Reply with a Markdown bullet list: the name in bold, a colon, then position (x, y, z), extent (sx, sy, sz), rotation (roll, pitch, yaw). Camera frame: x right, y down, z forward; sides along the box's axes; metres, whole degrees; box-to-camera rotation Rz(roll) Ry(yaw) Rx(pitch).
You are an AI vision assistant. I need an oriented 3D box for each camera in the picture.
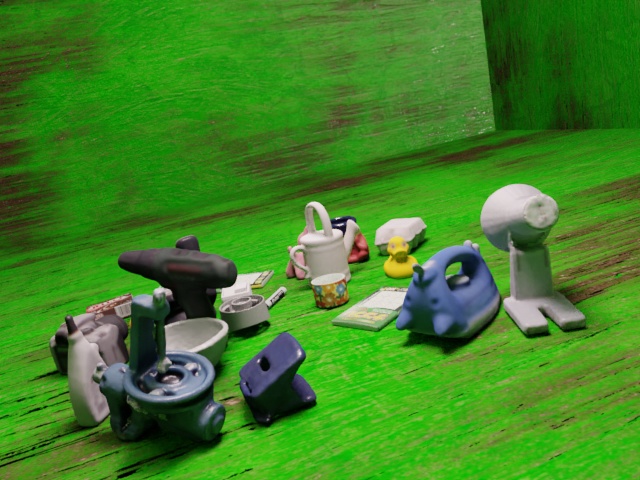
- **camera**: position (-0.432, 0.189, 1.119), extent (0.142, 0.101, 0.137), rotation (-4, 15, 25)

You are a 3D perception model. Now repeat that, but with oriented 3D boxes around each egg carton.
- **egg carton**: position (0.209, -0.011, 1.482), extent (0.107, 0.069, 0.151), rotation (-3, 16, 30)

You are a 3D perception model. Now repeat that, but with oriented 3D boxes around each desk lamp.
- **desk lamp**: position (0.352, 0.018, 0.952), extent (0.118, 0.214, 0.203), rotation (-10, 14, 3)

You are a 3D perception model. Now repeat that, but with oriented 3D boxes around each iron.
- **iron**: position (0.234, 0.071, 0.985), extent (0.118, 0.141, 0.259), rotation (2, 19, 43)

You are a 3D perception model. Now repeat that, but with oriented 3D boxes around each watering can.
- **watering can**: position (0.011, 0.004, 1.313), extent (0.100, 0.194, 0.173), rotation (2, 19, 42)

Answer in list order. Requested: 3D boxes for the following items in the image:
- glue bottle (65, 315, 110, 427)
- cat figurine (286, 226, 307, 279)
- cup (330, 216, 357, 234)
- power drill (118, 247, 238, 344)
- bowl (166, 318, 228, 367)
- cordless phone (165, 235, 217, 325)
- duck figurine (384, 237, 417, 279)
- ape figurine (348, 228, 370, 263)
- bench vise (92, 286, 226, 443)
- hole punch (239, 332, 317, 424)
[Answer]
- **glue bottle**: position (-0.364, 0.196, 0.887), extent (0.037, 0.173, 0.078), rotation (-8, 14, 13)
- **cat figurine**: position (-0.037, 0.024, 1.434), extent (0.067, 0.118, 0.128), rotation (1, 18, 40)
- **cup**: position (0.064, -0.012, 1.546), extent (0.091, 0.095, 0.118), rotation (-4, 15, 26)
- **power drill**: position (-0.255, 0.111, 1.069), extent (0.229, 0.208, 0.076), rotation (-7, 15, 16)
- **bowl**: position (-0.233, 0.198, 0.981), extent (0.167, 0.075, 0.167), rotation (-10, 14, 3)
- **cordless phone**: position (-0.306, 0.091, 1.237), extent (0.148, 0.185, 0.093), rotation (-21, 17, -34)
- **duck figurine**: position (0.178, 0.033, 1.296), extent (0.077, 0.086, 0.104), rotation (-11, 14, 1)
- **ape figurine**: position (0.089, 0.009, 1.449), extent (0.076, 0.092, 0.077), rotation (-21, 17, -35)
- **bench vise**: position (-0.243, 0.174, 0.781), extent (0.207, 0.220, 0.121), rotation (-8, 14, 11)
- **hole punch**: position (-0.068, 0.196, 0.829), extent (0.101, 0.091, 0.108), rotation (-16, 15, -18)
